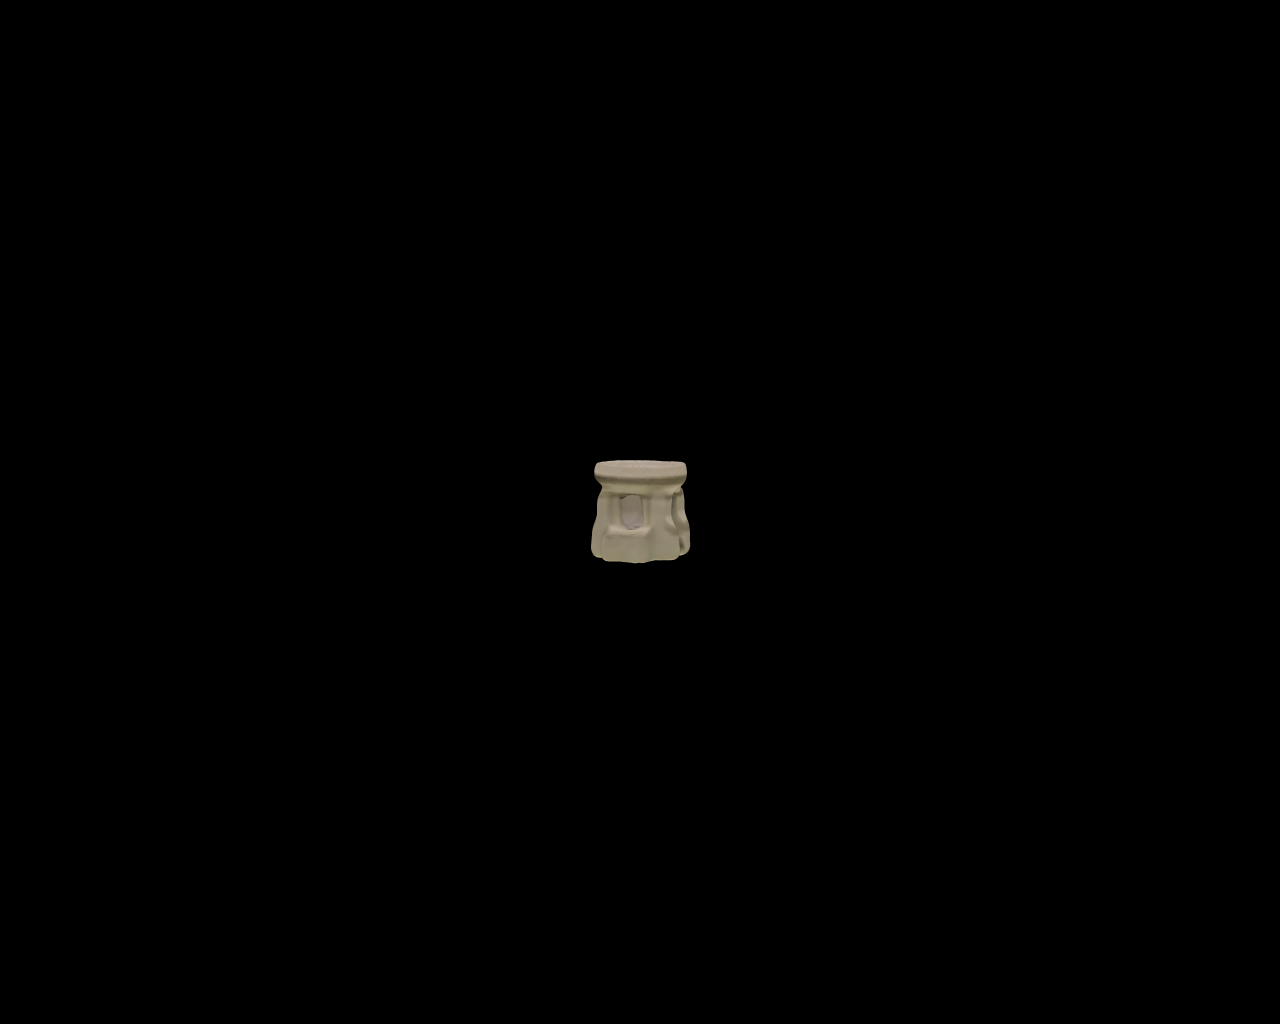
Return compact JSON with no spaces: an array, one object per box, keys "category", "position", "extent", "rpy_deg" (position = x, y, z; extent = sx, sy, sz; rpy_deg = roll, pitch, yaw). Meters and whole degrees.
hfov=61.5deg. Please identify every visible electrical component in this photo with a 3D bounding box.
[{"category":"electrical component","position":[0.001,-0.003,0.650],"extent":[0.058,0.057,0.078],"rpy_deg":[3,8,19]}]
